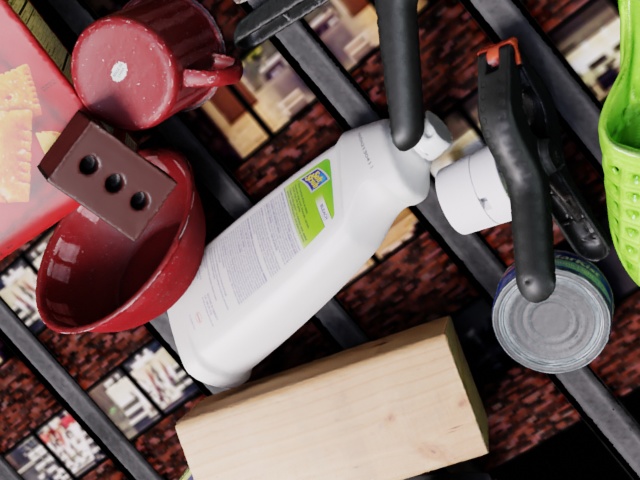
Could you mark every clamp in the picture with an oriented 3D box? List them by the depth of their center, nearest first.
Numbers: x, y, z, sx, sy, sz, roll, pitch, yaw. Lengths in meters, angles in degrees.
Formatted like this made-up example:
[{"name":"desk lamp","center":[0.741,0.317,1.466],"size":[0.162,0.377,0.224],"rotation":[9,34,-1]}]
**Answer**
[{"name":"clamp","center":[0.137,-0.044,0.697],"size":[0.039,0.120,0.171],"rotation":[-20,100,32]},{"name":"clamp","center":[0.029,-0.184,0.704],"size":[0.165,0.036,0.210],"rotation":[28,109,27]}]

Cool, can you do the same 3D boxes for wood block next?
[{"name":"wood block","center":[0.012,0.135,0.788],"size":[0.206,0.090,0.090],"rotation":[-20,91,10]}]

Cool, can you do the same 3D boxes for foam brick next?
[{"name":"foam brick","center":[-0.148,-0.045,0.742],"size":[0.078,0.051,0.053],"rotation":[37,89,-28]}]

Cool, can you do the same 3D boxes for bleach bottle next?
[{"name":"bleach bottle","center":[-0.005,0.001,0.770],"size":[0.251,0.068,0.102],"rotation":[-39,54,25]}]

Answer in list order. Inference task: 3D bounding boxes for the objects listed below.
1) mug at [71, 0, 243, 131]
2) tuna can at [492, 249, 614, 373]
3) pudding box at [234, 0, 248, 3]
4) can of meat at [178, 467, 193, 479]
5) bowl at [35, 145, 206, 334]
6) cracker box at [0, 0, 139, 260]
[{"name":"mug","center":[-0.113,-0.124,0.758],"size":[0.117,0.081,0.093],"rotation":[12,114,13]},{"name":"tuna can","center":[0.167,0.052,0.769],"size":[0.086,0.033,0.086],"rotation":[6,113,15]},{"name":"pudding box","center":[-0.057,-0.231,0.722],"size":[0.090,0.039,0.114],"rotation":[37,115,0]},{"name":"can of meat","center":[-0.064,0.200,0.889],"size":[0.084,0.057,0.102],"rotation":[40,116,1]},{"name":"bowl","center":[-0.139,0.010,0.803],"size":[0.162,0.162,0.055],"rotation":[-27,134,25]},{"name":"cracker box","center":[-0.259,-0.097,0.769],"size":[0.164,0.072,0.213],"rotation":[-32,116,7]}]
